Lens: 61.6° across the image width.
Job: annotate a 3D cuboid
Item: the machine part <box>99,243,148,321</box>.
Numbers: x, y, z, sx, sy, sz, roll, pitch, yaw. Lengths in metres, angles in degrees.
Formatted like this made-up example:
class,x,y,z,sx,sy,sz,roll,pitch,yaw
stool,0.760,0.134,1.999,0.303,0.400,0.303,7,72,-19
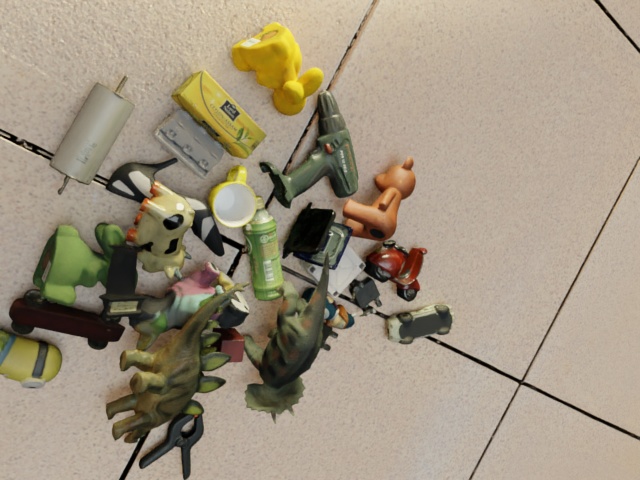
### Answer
class,x,y,z,sx,sy,sz,roll,pitch,yaw
machine part,-0.354,0.075,0.970,0.084,0.039,0.138,-1,99,-42

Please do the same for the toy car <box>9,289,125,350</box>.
class,x,y,z,sx,sy,sz,roll,pitch,yaw
toy car,-0.474,0.150,1.015,0.202,0.053,0.089,19,116,-29

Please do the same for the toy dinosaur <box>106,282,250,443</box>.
class,x,y,z,sx,sy,sz,roll,pitch,yaw
toy dinosaur,-0.283,0.255,1.043,0.198,0.105,0.471,4,129,-42

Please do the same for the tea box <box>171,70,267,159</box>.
class,x,y,z,sx,sy,sz,roll,pitch,yaw
tea box,-0.194,-0.237,1.032,0.068,0.098,0.169,-49,115,-8

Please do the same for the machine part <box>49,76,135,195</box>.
class,x,y,z,sx,sy,sz,roll,pitch,yaw
machine part,-0.404,-0.187,0.955,0.079,0.079,0.243,31,88,-28

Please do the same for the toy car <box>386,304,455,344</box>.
class,x,y,z,sx,sy,sz,roll,pitch,yaw
toy car,0.262,0.215,1.383,0.202,0.056,0.073,-9,100,-25

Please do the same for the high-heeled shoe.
class,x,y,z,sx,sy,sz,roll,pitch,yaw
high-heeled shoe,-0.294,-0.045,1.042,0.145,0.086,0.248,-31,108,-14

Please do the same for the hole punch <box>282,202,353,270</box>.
class,x,y,z,sx,sy,sz,roll,pitch,yaw
hole punch,-0.002,-0.004,1.164,0.092,0.116,0.142,35,72,-41

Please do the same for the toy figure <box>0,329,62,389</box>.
class,x,y,z,sx,sy,sz,roll,pitch,yaw
toy figure,-0.564,0.208,0.977,0.180,0.082,0.089,37,88,-25

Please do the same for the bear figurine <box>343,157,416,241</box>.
class,x,y,z,sx,sy,sz,roll,pitch,yaw
bear figurine,0.141,-0.099,1.227,0.132,0.120,0.196,15,65,12

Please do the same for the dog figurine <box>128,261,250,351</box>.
class,x,y,z,sx,sy,sz,roll,pitch,yaw
dog figurine,-0.273,0.148,1.084,0.219,0.109,0.191,-31,145,2

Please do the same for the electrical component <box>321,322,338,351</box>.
class,x,y,z,sx,sy,sz,roll,pitch,yaw
electrical component,-0.003,0.226,1.278,0.094,0.021,0.063,31,89,-29

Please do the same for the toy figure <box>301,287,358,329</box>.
class,x,y,z,sx,sy,sz,roll,pitch,yaw
toy figure,0.023,0.168,1.257,0.154,0.064,0.058,38,62,-24

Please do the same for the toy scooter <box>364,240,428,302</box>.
class,x,y,z,sx,sy,sz,roll,pitch,yaw
toy scooter,0.195,0.057,1.301,0.183,0.075,0.135,35,86,-31

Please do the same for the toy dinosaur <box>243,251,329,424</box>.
class,x,y,z,sx,sy,sz,roll,pitch,yaw
toy dinosaur,-0.060,0.225,1.123,0.131,0.192,0.404,1,134,-37

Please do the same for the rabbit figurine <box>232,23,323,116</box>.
class,x,y,z,sx,sy,sz,roll,pitch,yaw
rabbit figurine,-0.066,-0.322,1.056,0.122,0.163,0.173,-40,134,-25

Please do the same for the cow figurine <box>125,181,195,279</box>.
class,x,y,z,sx,sy,sz,roll,pitch,yaw
cow figurine,-0.290,-0.005,1.003,0.127,0.085,0.195,28,132,-12

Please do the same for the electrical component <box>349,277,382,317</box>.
class,x,y,z,sx,sy,sz,roll,pitch,yaw
electrical component,0.109,0.136,1.295,0.078,0.045,0.102,-27,112,-16

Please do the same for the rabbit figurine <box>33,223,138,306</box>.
class,x,y,z,sx,sy,sz,roll,pitch,yaw
rabbit figurine,-0.420,0.044,1.000,0.170,0.121,0.159,20,84,-39

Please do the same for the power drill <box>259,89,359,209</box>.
class,x,y,z,sx,sy,sz,roll,pitch,yaw
power drill,-0.023,-0.177,1.145,0.207,0.086,0.231,-32,112,-23
